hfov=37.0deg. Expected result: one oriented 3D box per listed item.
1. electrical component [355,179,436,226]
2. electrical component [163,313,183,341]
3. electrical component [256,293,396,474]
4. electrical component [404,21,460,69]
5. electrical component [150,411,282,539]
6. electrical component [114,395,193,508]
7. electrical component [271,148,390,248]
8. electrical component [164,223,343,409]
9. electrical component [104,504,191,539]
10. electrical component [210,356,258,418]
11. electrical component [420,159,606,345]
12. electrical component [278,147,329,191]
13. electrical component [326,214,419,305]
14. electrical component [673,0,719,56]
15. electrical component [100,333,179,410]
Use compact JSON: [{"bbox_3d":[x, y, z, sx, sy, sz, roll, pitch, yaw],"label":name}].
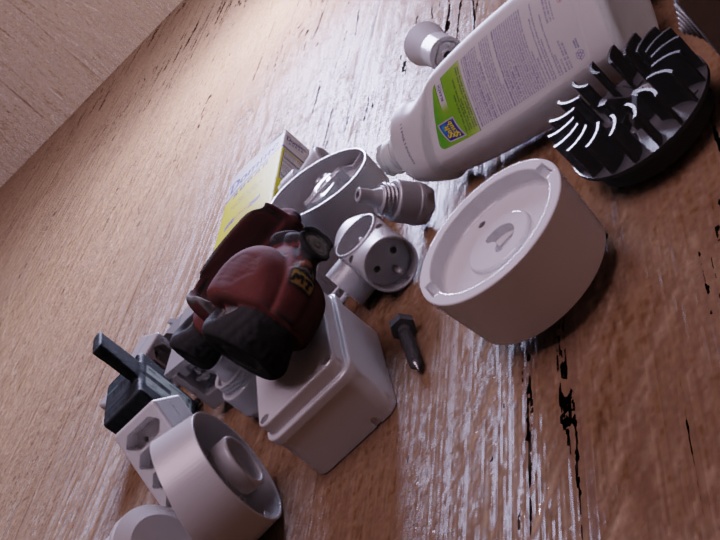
[{"bbox_3d":[0.026,-0.054,0.837,0.035,0.061,0.035,-173,90,-67],"label":"electrical component"},{"bbox_3d":[-0.146,0.051,1.022,0.063,0.042,0.081,-54,23,-19],"label":"electrical component"},{"bbox_3d":[-0.028,0.074,0.747,0.078,0.057,0.113,-44,23,13],"label":"electrical component"},{"bbox_3d":[0.073,-0.211,1.028,0.044,0.044,0.065,-48,27,5],"label":"electrical component"},{"bbox_3d":[-0.100,0.147,0.722,0.064,0.099,0.099,-40,24,7],"label":"electrical component"},{"bbox_3d":[-0.131,0.141,0.824,0.047,0.083,0.076,-43,-14,17],"label":"electrical component"},{"bbox_3d":[-0.024,-0.064,0.947,0.099,0.064,0.099,-40,24,23],"label":"electrical component"},{"bbox_3d":[-0.086,0.039,0.902,0.150,0.062,0.089,-38,25,27],"label":"electrical component"},{"bbox_3d":[-0.143,0.205,0.729,0.051,0.080,0.080,-43,23,30],"label":"electrical component"},{"bbox_3d":[-0.093,0.085,0.844,0.043,0.062,0.043,-40,24,22],"label":"electrical component"},{"bbox_3d":[0.095,-0.005,0.639,0.108,0.060,0.108,-40,24,22],"label":"electrical component"},{"bbox_3d":[-0.046,-0.086,1.047,0.055,0.045,0.045,-43,23,17],"label":"electrical component"},{"bbox_3d":[0.000,0.000,0.828,0.079,0.044,0.077,-50,23,0],"label":"electrical component"},{"bbox_3d":[0.224,-0.168,0.608,0.100,0.100,0.048,-42,36,18],"label":"electrical component"},{"bbox_3d":[-0.215,0.111,1.049,0.076,0.047,0.083,-15,41,54],"label":"electrical component"}]
